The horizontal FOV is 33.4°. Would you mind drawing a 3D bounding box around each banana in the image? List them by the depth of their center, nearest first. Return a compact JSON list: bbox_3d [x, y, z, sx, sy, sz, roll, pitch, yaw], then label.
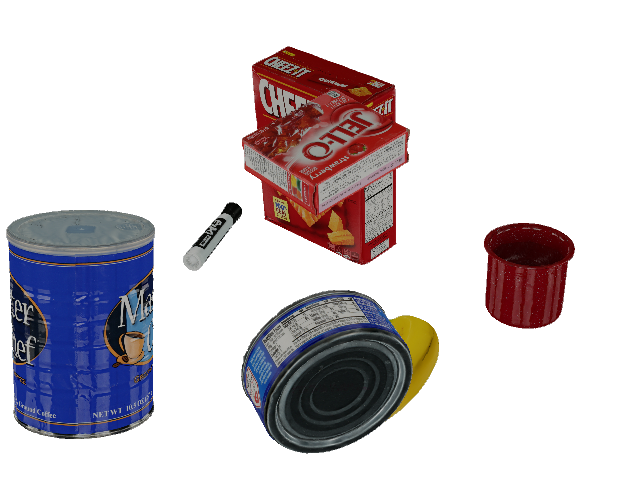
[{"bbox_3d":[0.065,0.109,0.908,0.070,0.037,0.197,-27,11,22],"label":"banana"}]

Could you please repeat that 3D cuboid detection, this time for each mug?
[{"bbox_3d":[0.214,0.033,1.134,0.093,0.081,0.117,-6,31,-7],"label":"mug"}]

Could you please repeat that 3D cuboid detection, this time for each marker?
[{"bbox_3d":[-0.103,-0.006,1.039,0.020,0.020,0.121,0,26,17],"label":"marker"}]

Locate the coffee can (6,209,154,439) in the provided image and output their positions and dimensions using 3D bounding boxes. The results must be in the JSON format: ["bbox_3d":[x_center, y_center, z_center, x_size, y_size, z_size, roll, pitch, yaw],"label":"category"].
[{"bbox_3d":[-0.171,0.057,0.771,0.103,0.140,0.103,2,15,-1],"label":"coffee can"}]

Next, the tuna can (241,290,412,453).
[{"bbox_3d":[0.004,0.070,0.555,0.086,0.086,0.034,0,34,-29],"label":"tuna can"}]

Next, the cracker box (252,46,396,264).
[{"bbox_3d":[0.004,-0.096,1.231,0.164,0.214,0.072,26,45,35],"label":"cracker box"}]

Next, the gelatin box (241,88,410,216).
[{"bbox_3d":[0.004,-0.061,0.713,0.089,0.030,0.073,-32,49,-30],"label":"gelatin box"}]
